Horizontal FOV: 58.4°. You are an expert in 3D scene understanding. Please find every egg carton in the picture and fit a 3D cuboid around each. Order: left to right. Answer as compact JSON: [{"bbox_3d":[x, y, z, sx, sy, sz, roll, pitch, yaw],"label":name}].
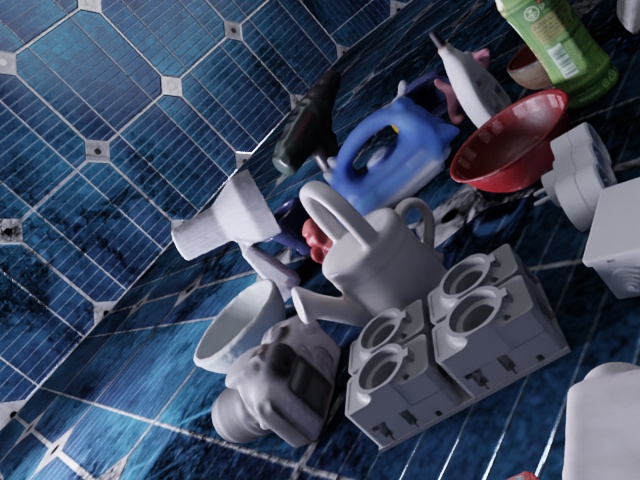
[{"bbox_3d":[0.175,0.119,0.277,0.107,0.069,0.150,-29,22,40],"label":"egg carton"}]

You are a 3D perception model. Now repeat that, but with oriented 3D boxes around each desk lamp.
[{"bbox_3d":[-0.129,0.017,0.970,0.203,0.214,0.117,-44,17,1],"label":"desk lamp"}]

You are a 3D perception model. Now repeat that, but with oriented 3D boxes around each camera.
[{"bbox_3d":[-0.062,0.165,0.659,0.136,0.101,0.143,-34,20,30],"label":"camera"}]

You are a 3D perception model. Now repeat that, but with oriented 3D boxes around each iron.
[{"bbox_3d":[0.091,-0.129,0.934,0.258,0.141,0.118,-41,17,10],"label":"iron"}]

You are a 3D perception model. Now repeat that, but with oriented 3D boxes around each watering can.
[{"bbox_3d":[0.046,0.019,0.598,0.100,0.194,0.173,-18,31,55],"label":"watering can"}]

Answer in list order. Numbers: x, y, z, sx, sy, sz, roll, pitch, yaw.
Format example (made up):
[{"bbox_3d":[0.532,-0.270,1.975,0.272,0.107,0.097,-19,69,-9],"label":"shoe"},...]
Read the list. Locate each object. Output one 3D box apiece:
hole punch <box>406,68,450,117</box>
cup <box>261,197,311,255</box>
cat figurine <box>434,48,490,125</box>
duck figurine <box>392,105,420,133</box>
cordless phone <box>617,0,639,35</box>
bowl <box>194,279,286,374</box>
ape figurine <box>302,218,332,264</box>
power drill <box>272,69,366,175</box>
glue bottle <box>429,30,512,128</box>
[{"bbox_3d":[0.219,-0.293,1.115,0.108,0.091,0.101,-27,24,44],"label":"hole punch"},{"bbox_3d":[-0.054,-0.011,1.068,0.117,0.095,0.092,-35,19,27],"label":"cup"},{"bbox_3d":[0.240,-0.263,0.952,0.067,0.118,0.127,-50,18,-18],"label":"cat figurine"},{"bbox_3d":[0.159,-0.195,1.030,0.104,0.086,0.077,-44,17,0],"label":"duck figurine"},{"bbox_3d":[0.391,-0.362,0.723,0.094,0.185,0.147,-35,19,27],"label":"cordless phone"},{"bbox_3d":[-0.106,0.142,0.860,0.167,0.075,0.167,-39,18,15],"label":"bowl"},{"bbox_3d":[0.008,0.003,0.897,0.076,0.092,0.077,-46,17,-5],"label":"ape figurine"},{"bbox_3d":[0.022,-0.188,1.118,0.230,0.209,0.075,-51,18,-20],"label":"power drill"},{"bbox_3d":[0.220,-0.247,0.862,0.037,0.173,0.078,-21,29,52],"label":"glue bottle"}]
